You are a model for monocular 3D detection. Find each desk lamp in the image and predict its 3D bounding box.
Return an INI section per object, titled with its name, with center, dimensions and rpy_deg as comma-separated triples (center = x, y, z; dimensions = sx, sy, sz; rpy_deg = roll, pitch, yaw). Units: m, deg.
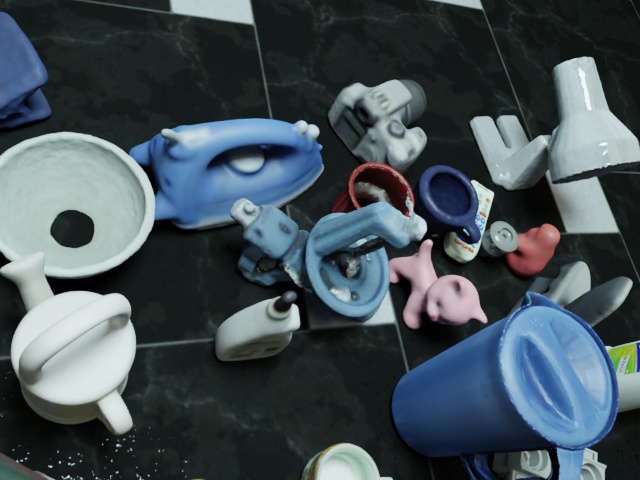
[desk lamp]
center = 0.351, -0.155, 0.863
dimensions = 0.118, 0.213, 0.203
rpy_deg = -8, 69, -27

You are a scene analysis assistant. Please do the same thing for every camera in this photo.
[camera]
center = 0.108, -0.178, 0.835
dimensions = 0.137, 0.100, 0.143
rpy_deg = -34, 82, -33

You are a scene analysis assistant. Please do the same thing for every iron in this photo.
[iron]
center = -0.085, -0.103, 0.689
dimensions = 0.259, 0.141, 0.118
rpy_deg = -14, 72, -28

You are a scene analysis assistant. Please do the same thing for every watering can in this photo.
[watering can]
center = -0.220, 0.092, 0.503
dimensions = 0.173, 0.193, 0.101
rpy_deg = 35, 57, -4

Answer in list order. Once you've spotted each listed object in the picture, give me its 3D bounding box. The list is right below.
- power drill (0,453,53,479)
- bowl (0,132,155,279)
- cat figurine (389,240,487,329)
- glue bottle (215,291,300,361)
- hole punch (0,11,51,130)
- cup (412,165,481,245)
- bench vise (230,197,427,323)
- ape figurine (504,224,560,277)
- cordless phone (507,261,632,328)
[power drill]
center = -0.209, 0.223, 0.435
dimensions = 0.230, 0.208, 0.076
rpy_deg = 33, 57, -6
[bowl]
center = -0.265, -0.026, 0.612
dimensions = 0.168, 0.074, 0.167
rpy_deg = 10, 62, -19
[cat figurine]
center = 0.152, 0.060, 0.727
dimensions = 0.067, 0.117, 0.127
rpy_deg = -14, 72, -28
[glue bottle]
center = -0.055, 0.086, 0.590
dimensions = 0.078, 0.173, 0.037
rpy_deg = 0, 66, -23
[hole punch]
center = -0.364, -0.181, 0.635
dimensions = 0.101, 0.091, 0.108
rpy_deg = -30, 80, -32
[cup]
center = 0.165, -0.032, 0.792
dimensions = 0.092, 0.094, 0.117
rpy_deg = -29, 79, -32
[bench vise]
center = 0.005, 0.013, 0.625
dimensions = 0.208, 0.219, 0.121
rpy_deg = 12, 61, -18
[ape figurine]
center = 0.316, 0.008, 0.840
dimensions = 0.078, 0.092, 0.076
rpy_deg = 19, 60, -14
[cordless phone]
center = 0.356, 0.080, 0.767
dimensions = 0.094, 0.184, 0.148
rpy_deg = 44, 57, 2
